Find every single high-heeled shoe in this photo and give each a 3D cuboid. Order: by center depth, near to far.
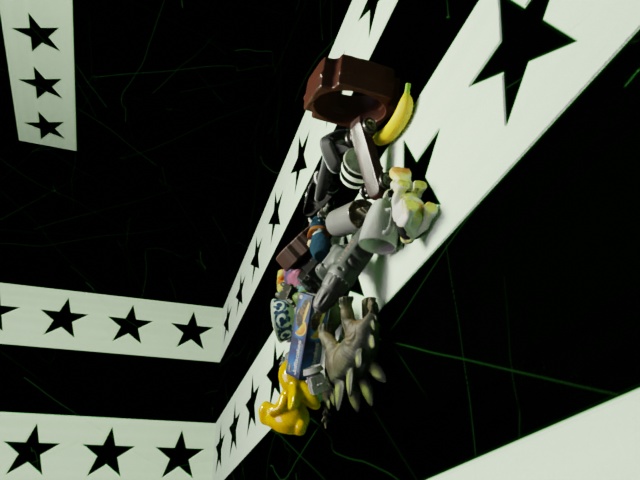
[{"bbox_3d":[-0.011,-0.126,1.604,0.145,0.086,0.249,-57,3,7],"label":"high-heeled shoe"}]

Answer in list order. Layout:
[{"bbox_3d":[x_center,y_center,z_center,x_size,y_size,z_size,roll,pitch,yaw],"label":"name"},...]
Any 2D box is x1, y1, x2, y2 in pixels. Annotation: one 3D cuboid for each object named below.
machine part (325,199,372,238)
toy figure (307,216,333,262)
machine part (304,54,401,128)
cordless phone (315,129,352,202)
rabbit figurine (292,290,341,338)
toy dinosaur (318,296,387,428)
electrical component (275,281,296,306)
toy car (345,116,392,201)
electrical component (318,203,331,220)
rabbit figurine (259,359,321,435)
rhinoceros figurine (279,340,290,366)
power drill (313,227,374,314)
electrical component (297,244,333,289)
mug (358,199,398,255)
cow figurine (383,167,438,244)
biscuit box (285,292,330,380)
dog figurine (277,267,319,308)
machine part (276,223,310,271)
[{"bbox_3d":[0.076,-0.052,1.338,0.243,0.079,0.079,161,117,-70],"label":"machine part"},{"bbox_3d":[-0.004,-0.006,1.419,0.058,0.064,0.155,-43,31,24],"label":"toy figure"},{"bbox_3d":[0.075,-0.348,1.279,0.201,0.201,0.087,154,126,-70],"label":"machine part"},{"bbox_3d":[0.042,-0.194,1.438,0.146,0.089,0.184,-40,-29,-55],"label":"cordless phone"},{"bbox_3d":[-0.001,0.201,1.376,0.170,0.121,0.159,172,103,-73],"label":"rabbit figurine"},{"bbox_3d":[0.059,0.272,1.186,0.470,0.105,0.199,107,159,-51],"label":"toy dinosaur"},{"bbox_3d":[-0.094,0.155,1.543,0.094,0.021,0.063,21,86,54],"label":"electrical component"},{"bbox_3d":[0.116,-0.189,1.251,0.089,0.053,0.202,-32,69,56],"label":"toy car"},{"bbox_3d":[0.002,-0.058,1.629,0.102,0.045,0.078,126,147,-55],"label":"electrical component"},{"bbox_3d":[-0.076,0.391,1.349,0.162,0.122,0.173,1,86,65],"label":"rabbit figurine"},{"bbox_3d":[-0.062,0.355,1.513,0.073,0.112,0.190,-119,33,-67],"label":"rhinoceros figurine"},{"bbox_3d":[0.044,0.069,1.255,0.232,0.086,0.207,-53,0,-8],"label":"power drill"},{"bbox_3d":[-0.004,0.070,1.471,0.134,0.058,0.115,-50,15,-7],"label":"electrical component"},{"bbox_3d":[0.133,-0.037,1.143,0.109,0.081,0.107,119,164,-64],"label":"mug"},{"bbox_3d":[0.171,-0.072,1.068,0.167,0.068,0.098,-101,20,-50],"label":"cow figurine"},{"bbox_3d":[-0.029,0.229,1.285,0.063,0.059,0.202,8,88,52],"label":"biscuit box"},{"bbox_3d":[-0.058,0.156,1.616,0.219,0.108,0.191,-106,31,-49],"label":"dog figurine"},{"bbox_3d":[-0.049,0.013,1.537,0.179,0.056,0.179,-44,-2,-2],"label":"machine part"}]
